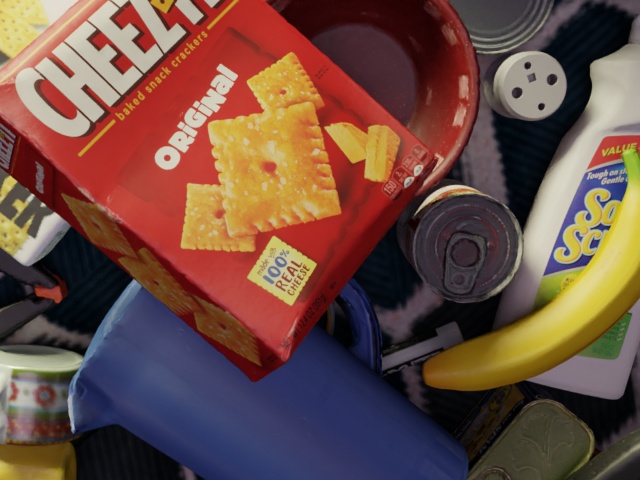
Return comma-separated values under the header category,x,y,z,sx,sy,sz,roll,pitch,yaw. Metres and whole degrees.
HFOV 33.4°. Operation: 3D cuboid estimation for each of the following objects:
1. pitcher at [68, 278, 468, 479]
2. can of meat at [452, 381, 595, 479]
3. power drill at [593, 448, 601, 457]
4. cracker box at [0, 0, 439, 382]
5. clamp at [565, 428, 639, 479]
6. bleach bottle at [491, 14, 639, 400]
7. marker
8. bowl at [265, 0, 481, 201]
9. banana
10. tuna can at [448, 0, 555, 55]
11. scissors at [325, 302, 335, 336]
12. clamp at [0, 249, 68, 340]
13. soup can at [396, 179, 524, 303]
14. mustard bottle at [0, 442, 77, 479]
category,x,y,z,sx,sy,sz,roll,pitch,yaw
pitcher,-0.023,0.099,0.682,0.242,0.145,0.149,37,112,-7
can of meat,0.129,0.144,0.727,0.057,0.084,0.102,38,95,-8
power drill,0.211,0.243,0.759,0.184,0.057,0.187,-31,99,3
cracker box,-0.060,-0.052,0.605,0.213,0.072,0.164,41,63,-4
clamp,0.255,0.163,0.666,0.210,0.036,0.164,-15,105,7
bleach bottle,0.185,-0.026,0.715,0.102,0.068,0.251,13,95,-1
marker,0.042,0.087,0.748,0.121,0.020,0.020,-21,99,2
bowl,0.021,-0.098,0.696,0.162,0.055,0.162,0,98,3
banana,0.153,0.037,0.672,0.070,0.037,0.198,44,92,17
tuna can,0.109,-0.165,0.703,0.086,0.034,0.086,0,99,-2
scissors,-0.005,0.001,0.734,0.096,0.016,0.202,23,97,-5
clamp,-0.260,0.020,0.717,0.171,0.039,0.120,-6,105,-6
soup can,0.087,-0.003,0.693,0.068,0.102,0.068,0,99,-2
mustard bottle,-0.266,0.169,0.727,0.191,0.058,0.096,7,124,-2
